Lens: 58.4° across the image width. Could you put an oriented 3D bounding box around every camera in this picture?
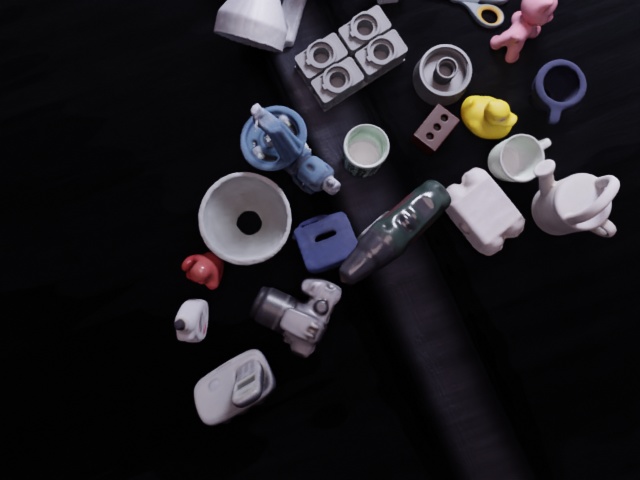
[{"bbox_3d":[-0.048,0.123,1.025,0.137,0.101,0.143,25,87,1],"label":"camera"}]

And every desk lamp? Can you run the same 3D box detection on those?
[{"bbox_3d":[-0.098,-0.411,1.001,0.118,0.213,0.203,16,86,1],"label":"desk lamp"}]

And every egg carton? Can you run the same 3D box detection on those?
[{"bbox_3d":[0.298,-0.051,1.057,0.107,0.069,0.150,-40,88,-3],"label":"egg carton"}]

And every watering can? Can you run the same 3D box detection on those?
[{"bbox_3d":[0.444,-0.068,0.997,0.173,0.194,0.101,19,86,1],"label":"watering can"}]

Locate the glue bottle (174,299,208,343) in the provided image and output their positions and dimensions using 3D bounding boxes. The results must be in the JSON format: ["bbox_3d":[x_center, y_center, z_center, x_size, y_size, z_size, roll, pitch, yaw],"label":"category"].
[{"bbox_3d":[-0.226,0.143,0.985,0.037,0.173,0.078,0,86,0],"label":"glue bottle"}]

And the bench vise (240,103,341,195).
[{"bbox_3d":[-0.047,-0.166,0.983,0.207,0.219,0.121,21,86,1],"label":"bench vise"}]

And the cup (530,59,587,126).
[{"bbox_3d":[0.426,-0.261,1.058,0.091,0.095,0.118,10,86,0],"label":"cup"}]

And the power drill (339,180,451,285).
[{"bbox_3d":[0.119,-0.005,0.982,0.230,0.208,0.075,-43,88,-3],"label":"power drill"}]

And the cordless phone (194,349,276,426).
[{"bbox_3d":[-0.151,0.261,0.973,0.147,0.185,0.094,-33,87,-2],"label":"cordless phone"}]

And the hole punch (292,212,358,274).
[{"bbox_3d":[0.010,0.004,1.038,0.108,0.091,0.101,-21,87,-2],"label":"hole punch"}]

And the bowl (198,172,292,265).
[{"bbox_3d":[-0.133,-0.036,1.047,0.167,0.074,0.167,0,86,-1],"label":"bowl"}]

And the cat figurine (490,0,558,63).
[{"bbox_3d":[0.385,-0.407,1.055,0.067,0.117,0.128,38,87,2],"label":"cat figurine"}]

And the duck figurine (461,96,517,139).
[{"bbox_3d":[0.316,-0.235,1.060,0.104,0.086,0.077,30,87,1],"label":"duck figurine"}]

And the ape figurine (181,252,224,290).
[{"bbox_3d":[-0.211,0.056,1.032,0.076,0.092,0.078,-35,87,-2],"label":"ape figurine"}]
